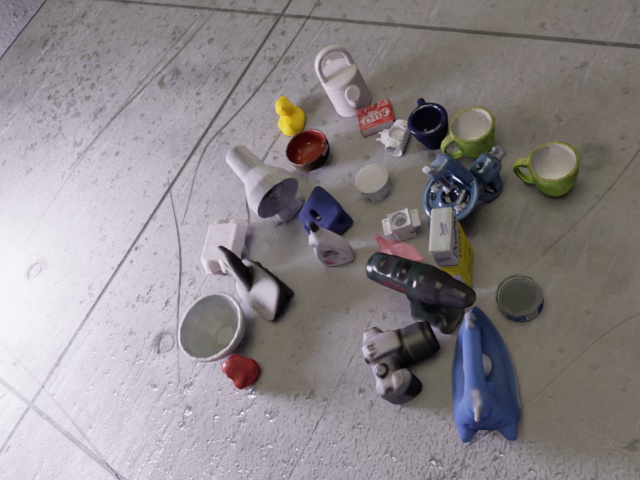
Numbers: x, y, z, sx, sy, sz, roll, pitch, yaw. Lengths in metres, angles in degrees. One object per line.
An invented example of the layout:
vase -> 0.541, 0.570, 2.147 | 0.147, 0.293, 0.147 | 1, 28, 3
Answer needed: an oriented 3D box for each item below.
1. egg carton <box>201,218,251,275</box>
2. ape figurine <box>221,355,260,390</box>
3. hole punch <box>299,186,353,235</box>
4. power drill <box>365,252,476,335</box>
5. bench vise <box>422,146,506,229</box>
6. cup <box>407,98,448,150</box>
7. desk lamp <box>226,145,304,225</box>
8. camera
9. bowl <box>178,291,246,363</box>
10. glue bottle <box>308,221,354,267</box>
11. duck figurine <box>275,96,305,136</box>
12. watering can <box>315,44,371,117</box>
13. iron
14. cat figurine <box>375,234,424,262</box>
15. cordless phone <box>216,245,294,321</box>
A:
egg carton -> -0.229, 0.016, 1.408 | 0.107, 0.070, 0.150 | -4, 62, 24
ape figurine -> -0.178, 0.277, 1.225 | 0.076, 0.092, 0.078 | -14, 58, 18
hole punch -> 0.006, -0.054, 1.322 | 0.101, 0.091, 0.108 | -43, 54, -2
power drill -> 0.201, 0.100, 1.070 | 0.228, 0.209, 0.076 | 22, 74, 33
bench vise -> 0.276, -0.130, 1.155 | 0.121, 0.220, 0.207 | 25, 76, 34
cup -> 0.252, -0.262, 1.318 | 0.091, 0.095, 0.117 | -21, 56, 14
desk lamp -> -0.126, -0.123, 1.347 | 0.118, 0.214, 0.202 | -44, 54, -2
camera -> 0.159, 0.218, 1.091 | 0.136, 0.101, 0.143 | -26, 55, 11
bowl -> -0.232, 0.205, 1.301 | 0.167, 0.075, 0.167 | -11, 59, 20
glue bottle -> 0.011, 0.004, 1.236 | 0.078, 0.174, 0.037 | -17, 57, 17
duck figurine -> -0.088, -0.337, 1.528 | 0.077, 0.086, 0.104 | -19, 57, 15
watering can -> 0.057, -0.403, 1.428 | 0.172, 0.195, 0.101 | 36, 82, 36
iron -> 0.277, 0.216, 1.011 | 0.118, 0.142, 0.258 | -11, 59, 20
cat figurine -> 0.161, 0.031, 1.184 | 0.067, 0.118, 0.127 | -45, 54, -3
cordless phone -> -0.154, 0.089, 1.260 | 0.147, 0.186, 0.094 | 30, 79, 35
